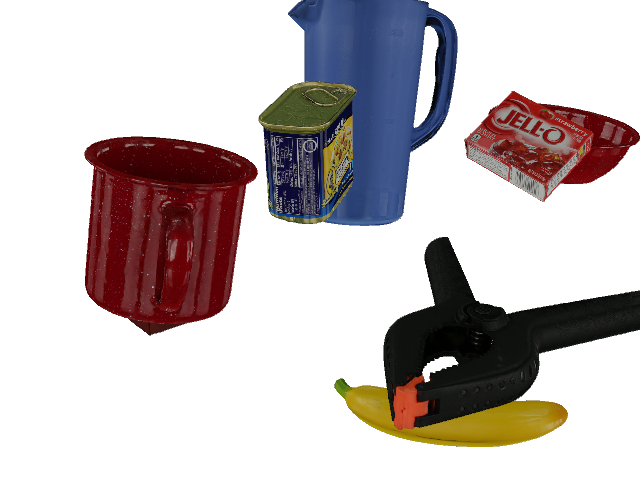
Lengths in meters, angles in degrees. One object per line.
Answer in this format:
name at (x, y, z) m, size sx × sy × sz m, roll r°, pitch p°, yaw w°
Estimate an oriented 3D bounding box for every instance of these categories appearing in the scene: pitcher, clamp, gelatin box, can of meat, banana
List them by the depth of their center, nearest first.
clamp at (0.095, 0.055, 0.676) m, size 0.165 × 0.036 × 0.209 m, roll 19°, pitch 31°, yaw 35°
can of meat at (-0.008, -0.071, 0.858) m, size 0.057 × 0.084 × 0.102 m, roll 7°, pitch 29°, yaw 17°
banana at (0.107, 0.141, 0.879) m, size 0.198 × 0.037 × 0.069 m, roll 8°, pitch 29°, yaw 5°
gelatin box at (0.186, -0.086, 0.955) m, size 0.089 × 0.073 × 0.030 m, roll 35°, pitch -23°, yaw 27°
pitcher at (0.053, -0.143, 1.149) m, size 0.149 × 0.243 × 0.144 m, roll 8°, pitch 12°, yaw 26°

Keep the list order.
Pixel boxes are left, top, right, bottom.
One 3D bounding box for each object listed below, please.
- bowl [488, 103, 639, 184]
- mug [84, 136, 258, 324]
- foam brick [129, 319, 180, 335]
bowl at (0.258, -0.102, 1.154) m, size 0.162 × 0.055 × 0.162 m, roll 6°, pitch 22°, yaw -3°
mug at (-0.082, -0.002, 0.576) m, size 0.093 × 0.081 × 0.117 m, roll 3°, pitch 19°, yaw -18°
foam brick at (-0.136, 0.044, 0.973) m, size 0.078 × 0.051 × 0.053 m, roll -17°, pitch 27°, yaw -32°
